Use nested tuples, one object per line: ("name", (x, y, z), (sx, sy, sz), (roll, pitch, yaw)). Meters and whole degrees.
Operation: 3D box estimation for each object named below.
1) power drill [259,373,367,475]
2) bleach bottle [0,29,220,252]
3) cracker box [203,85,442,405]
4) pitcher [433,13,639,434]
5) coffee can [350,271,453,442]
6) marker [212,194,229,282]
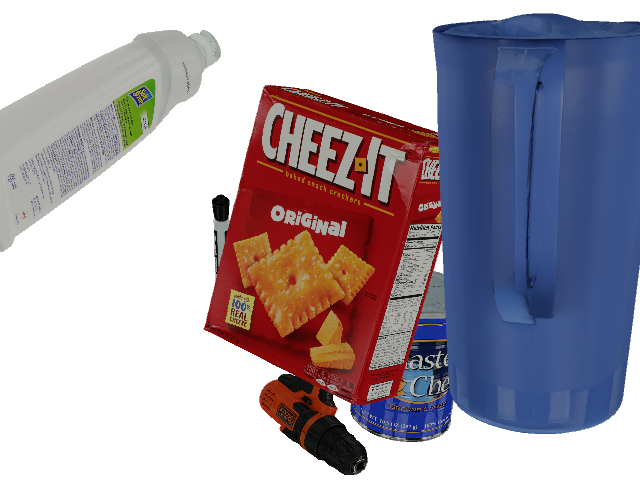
("power drill", (0.015, 0.158, 1.245), (0.057, 0.188, 0.185), (15, 10, -44))
("bleach bottle", (-0.186, -0.098, 0.882), (0.250, 0.068, 0.103), (-37, -26, -26))
("cracker box", (0.006, 0.001, 0.849), (0.164, 0.214, 0.071), (23, 16, 33))
("pitcher", (0.129, -0.010, 0.634), (0.149, 0.243, 0.145), (-8, 17, -24))
("coffee can", (0.087, 0.110, 1.046), (0.103, 0.140, 0.103), (5, 22, -2))
("marker", (-0.108, 0.000, 1.177), (0.020, 0.121, 0.020), (1, 39, -1))
